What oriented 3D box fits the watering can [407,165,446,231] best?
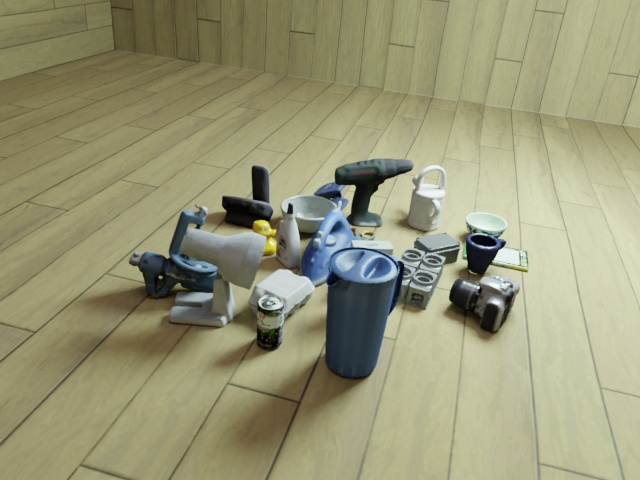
[{"bbox_3d":[0.322,-0.137,1.731,0.101,0.194,0.172,-15,34,-32],"label":"watering can"}]

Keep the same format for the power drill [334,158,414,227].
[{"bbox_3d":[0.154,-0.147,1.705,0.229,0.208,0.075,2,29,-6],"label":"power drill"}]

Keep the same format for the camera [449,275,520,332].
[{"bbox_3d":[0.387,0.127,1.356,0.136,0.101,0.143,21,32,27],"label":"camera"}]

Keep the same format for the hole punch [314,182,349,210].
[{"bbox_3d":[0.036,-0.150,1.813,0.101,0.091,0.109,15,30,17],"label":"hole punch"}]

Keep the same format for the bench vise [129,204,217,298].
[{"bbox_3d":[-0.317,0.029,1.287,0.208,0.220,0.121,-9,32,-25],"label":"bench vise"}]

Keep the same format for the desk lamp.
[{"bbox_3d":[-0.219,0.075,1.227,0.203,0.214,0.118,4,29,-3],"label":"desk lamp"}]

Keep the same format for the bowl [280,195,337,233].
[{"bbox_3d":[-0.032,-0.066,1.664,0.167,0.075,0.167,4,29,-2],"label":"bowl"}]

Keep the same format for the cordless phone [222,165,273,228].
[{"bbox_3d":[-0.208,-0.137,1.649,0.147,0.185,0.094,9,29,7],"label":"cordless phone"}]

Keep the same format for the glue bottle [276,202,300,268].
[{"bbox_3d":[-0.080,-0.017,1.463,0.037,0.173,0.077,-17,36,-35],"label":"glue bottle"}]

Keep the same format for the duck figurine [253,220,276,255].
[{"bbox_3d":[-0.163,-0.013,1.532,0.104,0.086,0.077,11,29,10],"label":"duck figurine"}]

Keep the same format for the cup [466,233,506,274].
[{"bbox_3d":[0.439,0.040,1.532,0.118,0.095,0.091,-6,31,-20],"label":"cup"}]

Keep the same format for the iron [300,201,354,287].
[{"bbox_3d":[0.014,0.005,1.471,0.118,0.141,0.259,13,29,13],"label":"iron"}]

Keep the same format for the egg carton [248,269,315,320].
[{"bbox_3d":[-0.087,0.126,1.308,0.107,0.069,0.151,20,32,24],"label":"egg carton"}]
